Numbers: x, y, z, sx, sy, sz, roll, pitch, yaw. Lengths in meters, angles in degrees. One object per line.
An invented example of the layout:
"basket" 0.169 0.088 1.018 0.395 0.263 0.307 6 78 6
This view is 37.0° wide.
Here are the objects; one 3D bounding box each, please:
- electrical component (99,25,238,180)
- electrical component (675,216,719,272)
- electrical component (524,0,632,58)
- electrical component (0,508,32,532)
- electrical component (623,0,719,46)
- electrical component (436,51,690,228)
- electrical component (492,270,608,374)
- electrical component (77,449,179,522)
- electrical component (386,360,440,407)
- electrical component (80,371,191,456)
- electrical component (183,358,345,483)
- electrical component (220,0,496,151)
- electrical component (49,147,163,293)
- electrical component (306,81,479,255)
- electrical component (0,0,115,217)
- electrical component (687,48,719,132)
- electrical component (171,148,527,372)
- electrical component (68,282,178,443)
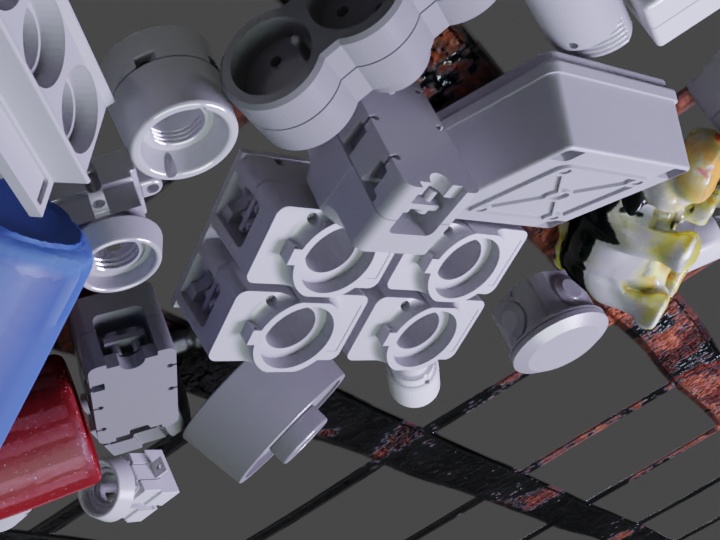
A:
"electrical component" -0.086 -0.074 0.486 0.055 0.047 0.055 -19 149 -12
"electrical component" 0.229 -0.023 0.802 0.077 0.043 0.079 -23 150 -4
"electrical component" 0.109 -0.134 0.541 0.043 0.043 0.081 -33 149 12
"electrical component" -0.220 0.134 0.712 0.079 0.043 0.077 -5 144 -30
"electrical component" 0.164 -0.167 0.528 0.083 0.047 0.076 -33 148 12
"electrical component" 0.105 -0.067 0.596 0.109 0.056 0.109 3 162 -40
"electrical component" 0.146 0.040 0.831 0.080 0.051 0.080 -19 149 -12
"electrical component" -0.172 0.158 0.785 0.066 0.048 0.055 -38 155 21
"electrical component" 0.040 0.074 0.814 0.040 0.040 0.078 -22 149 -7
"electrical component" -0.143 0.089 0.699 0.055 0.048 0.066 -17 149 0
"electrical component" -0.056 0.092 0.706 0.108 0.060 0.108 -46 173 -7
"electrical component" 0.009 -0.105 0.489 0.138 0.052 0.074 -39 148 4
"electrical component" -0.125 -0.023 0.528 0.066 0.055 0.048 -18 149 -12
"electrical component" 0.010 -0.055 0.544 0.050 0.089 0.055 3 140 -39
"electrical component" -0.145 -0.086 0.401 0.063 0.078 0.121 3 150 9
"electrical component" 0.255 -0.115 0.662 0.062 0.061 0.096 -5 144 -31
"electrical component" 0.000 0.000 0.629 0.186 0.060 0.105 3 126 -40
"electrical component" -0.140 0.052 0.634 0.050 0.055 0.089 -15 148 -18
